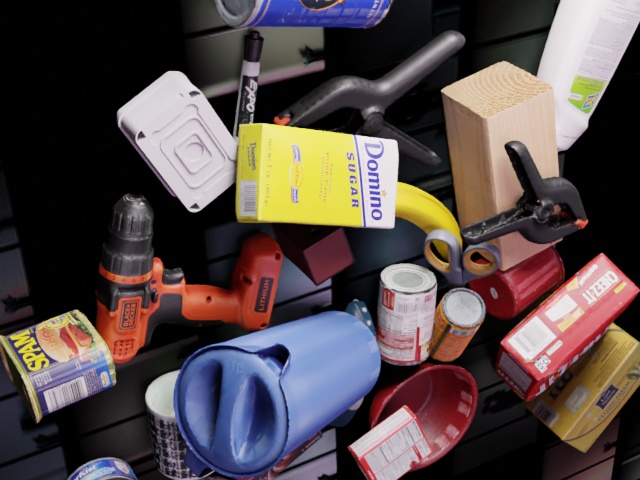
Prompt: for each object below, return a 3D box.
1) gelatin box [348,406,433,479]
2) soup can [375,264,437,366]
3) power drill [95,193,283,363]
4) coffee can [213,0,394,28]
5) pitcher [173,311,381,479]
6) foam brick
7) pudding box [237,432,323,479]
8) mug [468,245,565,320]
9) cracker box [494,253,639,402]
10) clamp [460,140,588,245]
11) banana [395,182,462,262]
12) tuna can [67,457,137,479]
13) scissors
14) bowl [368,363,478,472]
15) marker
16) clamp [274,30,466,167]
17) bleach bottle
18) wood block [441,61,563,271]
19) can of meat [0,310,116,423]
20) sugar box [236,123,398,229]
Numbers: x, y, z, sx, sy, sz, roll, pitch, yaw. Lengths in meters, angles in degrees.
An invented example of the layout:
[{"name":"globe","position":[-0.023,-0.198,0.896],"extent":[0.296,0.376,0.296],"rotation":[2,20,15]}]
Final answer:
[{"name":"gelatin box","position":[0.087,0.254,1.296],"extent":[0.089,0.030,0.073],"rotation":[-35,128,-10]},{"name":"soup can","position":[0.100,0.088,1.254],"extent":[0.068,0.069,0.102],"rotation":[-13,122,-26]},{"name":"power drill","position":[-0.134,0.035,1.083],"extent":[0.187,0.057,0.184],"rotation":[-3,122,-28]},{"name":"coffee can","position":[-0.015,-0.243,0.962],"extent":[0.140,0.103,0.103],"rotation":[-6,120,-30]},{"name":"pitcher","position":[-0.039,0.156,1.121],"extent":[0.242,0.149,0.145],"rotation":[-15,100,-60]},{"name":"foam brick","position":[-0.007,0.001,1.129],"extent":[0.053,0.078,0.051],"rotation":[-32,127,-14]},{"name":"pudding box","position":[-0.065,0.234,1.254],"extent":[0.113,0.039,0.090],"rotation":[-41,130,-7]},{"name":"mug","position":[0.228,0.047,1.296],"extent":[0.081,0.117,0.093],"rotation":[-33,88,-29]},{"name":"cracker box","position":[0.302,0.116,1.333],"extent":[0.164,0.072,0.213],"rotation":[-41,164,-5]},{"name":"clamp","position":[0.226,-0.029,1.166],"extent":[0.171,0.039,0.120],"rotation":[25,107,-40]},{"name":"banana","position":[0.107,-0.026,1.216],"extent":[0.197,0.037,0.070],"rotation":[20,128,-37]},{"name":"tuna can","position":[-0.240,0.284,1.177],"extent":[0.086,0.034,0.086],"rotation":[-16,124,-25]},{"name":"scissors","position":[0.178,0.051,1.261],"extent":[0.201,0.096,0.016],"rotation":[59,40,-48]},{"name":"bowl","position":[0.119,0.213,1.349],"extent":[0.161,0.055,0.162],"rotation":[-15,124,-24]},{"name":"marker","position":[-0.071,-0.144,1.040],"extent":[0.020,0.020,0.121],"rotation":[-7,120,-30]},{"name":"clamp","position":[0.055,-0.140,1.106],"extent":[0.209,0.036,0.165],"rotation":[-6,129,-26]},{"name":"bleach bottle","position":[0.289,-0.200,1.210],"extent":[0.102,0.068,0.251],"rotation":[6,116,-35]},{"name":"wood block","position":[0.208,-0.083,1.208],"extent":[0.090,0.090,0.206],"rotation":[-27,128,-17]},{"name":"can of meat","position":[-0.253,0.118,1.026],"extent":[0.083,0.102,0.057],"rotation":[-21,125,-23]},{"name":"sugar box","position":[0.001,-0.060,1.043],"extent":[0.175,0.048,0.093],"rotation":[1,92,-38]}]
